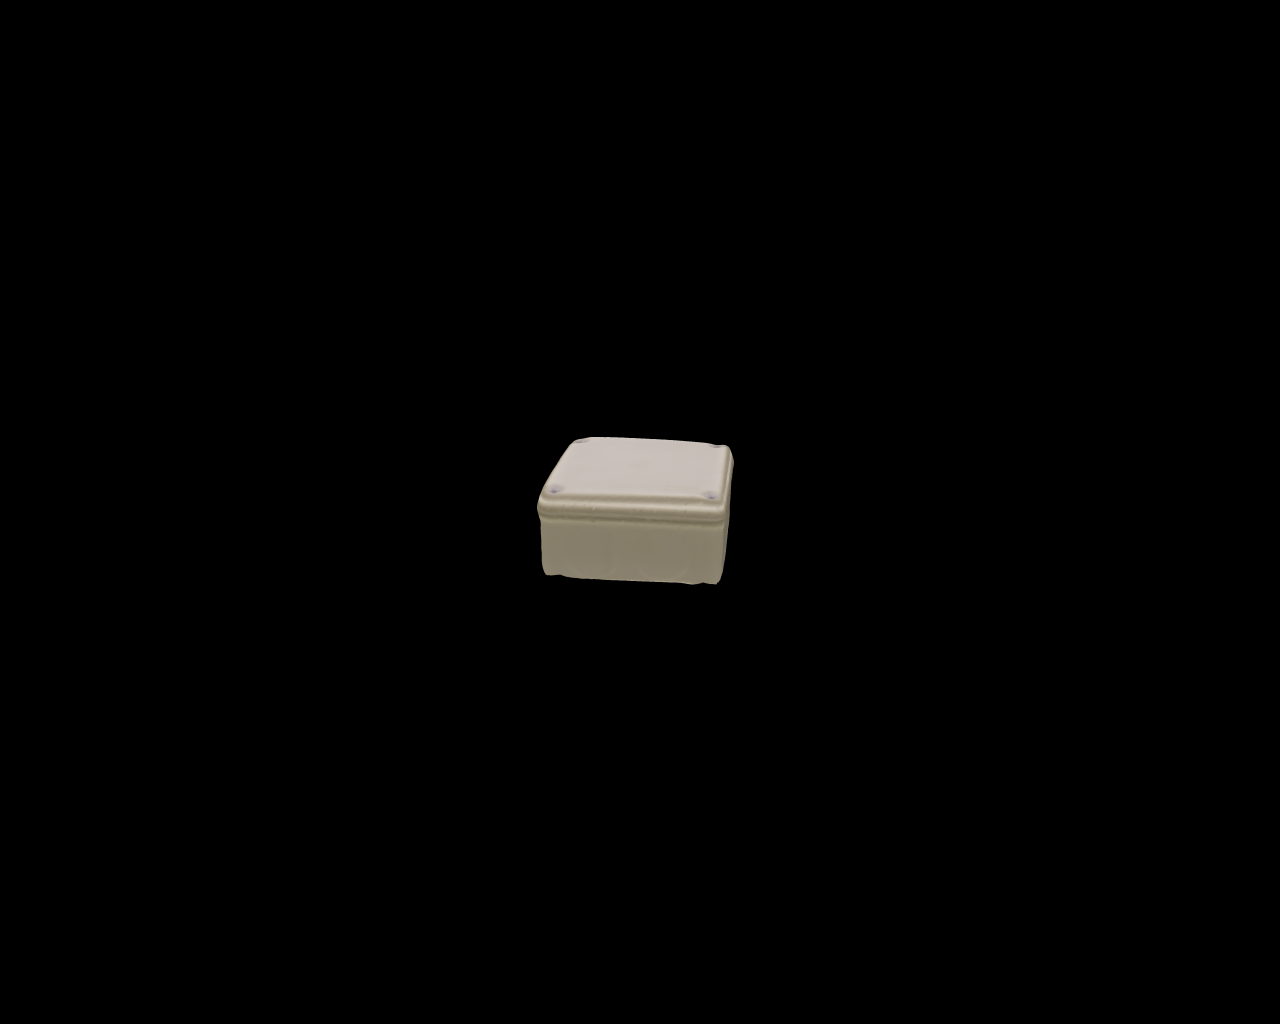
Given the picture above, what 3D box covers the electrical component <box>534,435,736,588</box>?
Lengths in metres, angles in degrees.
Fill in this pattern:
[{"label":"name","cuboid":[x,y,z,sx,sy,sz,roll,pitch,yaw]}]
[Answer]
[{"label":"electrical component","cuboid":[0.001,-0.003,0.650,0.109,0.056,0.109,3,22,7]}]
